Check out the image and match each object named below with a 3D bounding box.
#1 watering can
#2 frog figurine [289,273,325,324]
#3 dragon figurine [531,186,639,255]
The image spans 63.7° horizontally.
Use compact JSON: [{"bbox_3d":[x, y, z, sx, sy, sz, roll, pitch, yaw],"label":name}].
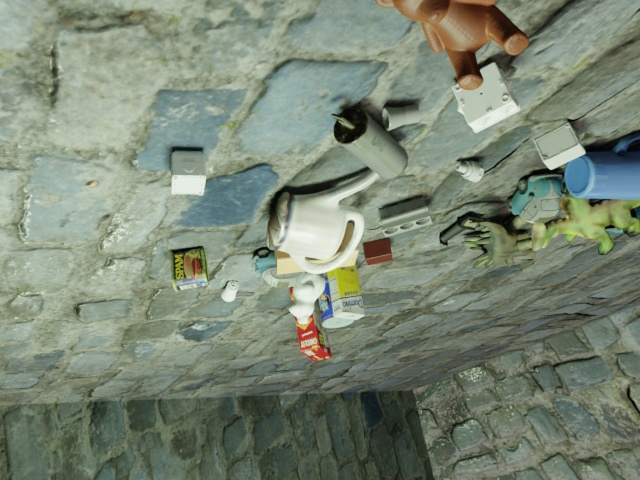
[{"bbox_3d":[0.004,-0.059,1.176,0.224,0.106,0.340,11,125,-17],"label":"watering can"},{"bbox_3d":[-0.038,0.162,1.525,0.123,0.163,0.134,-10,152,-4],"label":"frog figurine"},{"bbox_3d":[0.733,-0.095,1.350,0.407,0.125,0.239,-40,126,15],"label":"dragon figurine"}]
